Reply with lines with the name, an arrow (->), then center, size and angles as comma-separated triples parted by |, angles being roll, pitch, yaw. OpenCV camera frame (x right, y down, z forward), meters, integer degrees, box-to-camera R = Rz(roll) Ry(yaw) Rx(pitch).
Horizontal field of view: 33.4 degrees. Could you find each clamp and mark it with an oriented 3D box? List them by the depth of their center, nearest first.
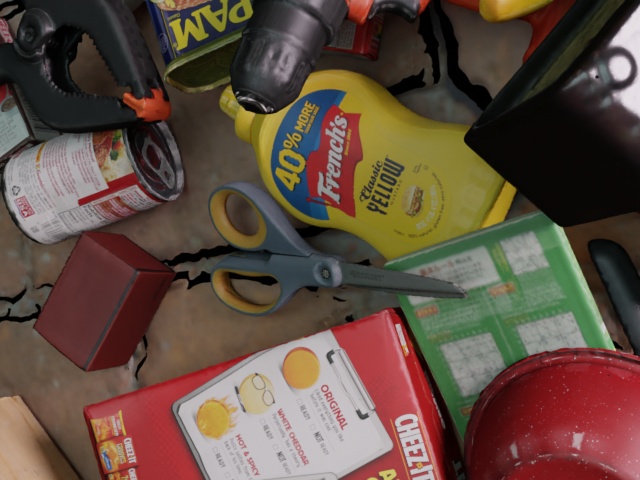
clamp -> 0.180, 0.095, 0.594 | 0.171, 0.039, 0.120 | 46, 121, 15
clamp -> -0.173, -0.139, 0.675 | 0.210, 0.036, 0.165 | 27, 106, 26

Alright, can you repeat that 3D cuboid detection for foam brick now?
foam brick -> -0.144, 0.041, 0.714 | 0.051, 0.053, 0.078 | 32, 99, 19

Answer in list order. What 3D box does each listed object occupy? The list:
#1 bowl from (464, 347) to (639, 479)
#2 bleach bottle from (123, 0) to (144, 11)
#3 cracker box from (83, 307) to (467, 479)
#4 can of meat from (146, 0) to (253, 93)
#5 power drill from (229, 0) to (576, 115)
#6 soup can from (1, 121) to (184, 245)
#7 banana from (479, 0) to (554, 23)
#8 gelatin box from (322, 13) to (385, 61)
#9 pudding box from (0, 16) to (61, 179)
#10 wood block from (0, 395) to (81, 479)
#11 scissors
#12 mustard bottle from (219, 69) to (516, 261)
bowl -> 0.142, 0.140, 0.558 | 0.162, 0.055, 0.162 | 11, 114, 27
bleach bottle -> -0.194, -0.233, 0.737 | 0.251, 0.068, 0.102 | 31, 98, 17
cracker box -> -0.022, 0.149, 0.654 | 0.214, 0.072, 0.164 | -20, 83, 19
can of meat -> -0.056, -0.149, 0.648 | 0.102, 0.057, 0.084 | -21, 79, 16
power drill -> 0.060, -0.123, 0.584 | 0.187, 0.057, 0.184 | 24, 75, -3
soup can -> -0.151, -0.042, 0.711 | 0.102, 0.068, 0.068 | -19, 82, 20
banana -> 0.147, -0.188, 0.546 | 0.037, 0.069, 0.198 | 35, 96, 40
gelatin box -> -0.002, -0.156, 0.676 | 0.089, 0.030, 0.073 | 11, 94, 22
pudding box -> -0.248, -0.095, 0.766 | 0.090, 0.039, 0.113 | -32, 76, 19
wood block -> -0.195, 0.214, 0.709 | 0.091, 0.090, 0.206 | -46, 73, 14
scissors -> -0.004, 0.001, 0.631 | 0.202, 0.016, 0.096 | -13, 97, 47
mustard bottle -> 0.020, -0.050, 0.648 | 0.192, 0.058, 0.096 | 28, 112, 20
